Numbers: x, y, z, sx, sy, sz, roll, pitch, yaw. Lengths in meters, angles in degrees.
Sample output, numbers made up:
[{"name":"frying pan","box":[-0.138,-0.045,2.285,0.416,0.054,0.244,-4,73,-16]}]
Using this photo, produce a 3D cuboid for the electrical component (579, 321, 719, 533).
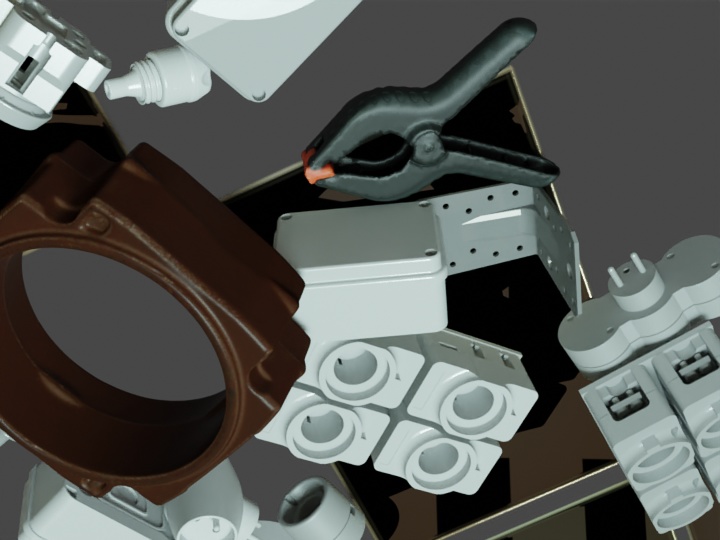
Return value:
[{"name":"electrical component","box":[0.250,0.131,0.827,0.105,0.060,0.186,-29,140,7]}]

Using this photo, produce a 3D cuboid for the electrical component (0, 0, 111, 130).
[{"name":"electrical component","box":[-0.194,-0.119,0.623,0.078,0.058,0.057,34,106,-26]}]

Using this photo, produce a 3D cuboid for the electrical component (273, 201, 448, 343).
[{"name":"electrical component","box":[0.000,0.000,0.713,0.113,0.078,0.057,-5,125,2]}]

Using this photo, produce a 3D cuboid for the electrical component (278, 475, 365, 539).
[{"name":"electrical component","box":[-0.031,0.195,0.846,0.055,0.055,0.047,-34,117,10]}]

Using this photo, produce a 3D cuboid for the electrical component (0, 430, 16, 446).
[{"name":"electrical component","box":[-0.239,0.104,0.760,0.061,0.035,0.035,-39,120,15]}]

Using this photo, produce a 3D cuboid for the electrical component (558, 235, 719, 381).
[{"name":"electrical component","box":[0.206,0.018,0.787,0.138,0.052,0.073,-33,121,9]}]

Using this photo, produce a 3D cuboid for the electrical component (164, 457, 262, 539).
[{"name":"electrical component","box":[-0.103,0.182,0.809,0.044,0.077,0.079,-43,119,15]}]

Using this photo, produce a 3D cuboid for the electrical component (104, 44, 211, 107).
[{"name":"electrical component","box":[-0.122,-0.114,0.645,0.061,0.035,0.035,-18,125,-26]}]

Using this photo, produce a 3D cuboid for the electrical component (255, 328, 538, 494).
[{"name":"electrical component","box":[0.024,0.093,0.791,0.186,0.060,0.105,19,115,-21]}]

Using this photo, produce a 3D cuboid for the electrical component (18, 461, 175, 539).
[{"name":"electrical component","box":[-0.188,0.182,0.791,0.113,0.078,0.057,37,106,-27]}]

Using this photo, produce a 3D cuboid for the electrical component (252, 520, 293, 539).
[{"name":"electrical component","box":[-0.092,0.256,0.878,0.099,0.064,0.099,2,124,3]}]

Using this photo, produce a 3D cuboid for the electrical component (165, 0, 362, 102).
[{"name":"electrical component","box":[-0.051,-0.163,0.625,0.113,0.057,0.078,-44,119,15]}]
